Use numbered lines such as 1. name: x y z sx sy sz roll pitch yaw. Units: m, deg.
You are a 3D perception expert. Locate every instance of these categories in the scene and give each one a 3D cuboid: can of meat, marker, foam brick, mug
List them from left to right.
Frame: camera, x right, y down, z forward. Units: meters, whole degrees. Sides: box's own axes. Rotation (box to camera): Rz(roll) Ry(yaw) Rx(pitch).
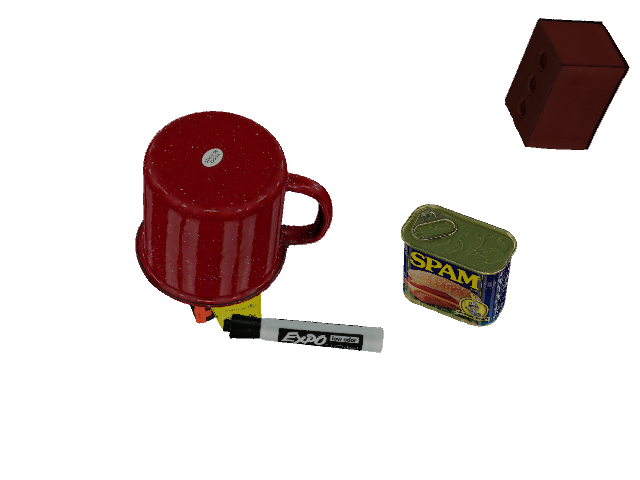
1. mug: -0.051 -0.020 0.628 0.117 0.093 0.081 6 -38 -4
2. marker: -0.013 0.070 0.807 0.121 0.020 0.020 6 0 -2
3. can of meat: 0.125 0.025 0.988 0.102 0.084 0.057 22 52 21
4. foam brick: 0.170 -0.109 0.748 0.051 0.053 0.078 -2 -42 -16

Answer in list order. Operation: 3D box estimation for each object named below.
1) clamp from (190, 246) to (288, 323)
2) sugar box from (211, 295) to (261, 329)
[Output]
1. clamp: -0.102 0.032 1.254 0.120 0.039 0.171 -2 41 10
2. sugar box: -0.088 -0.015 1.002 0.048 0.176 0.093 -11 25 -17
